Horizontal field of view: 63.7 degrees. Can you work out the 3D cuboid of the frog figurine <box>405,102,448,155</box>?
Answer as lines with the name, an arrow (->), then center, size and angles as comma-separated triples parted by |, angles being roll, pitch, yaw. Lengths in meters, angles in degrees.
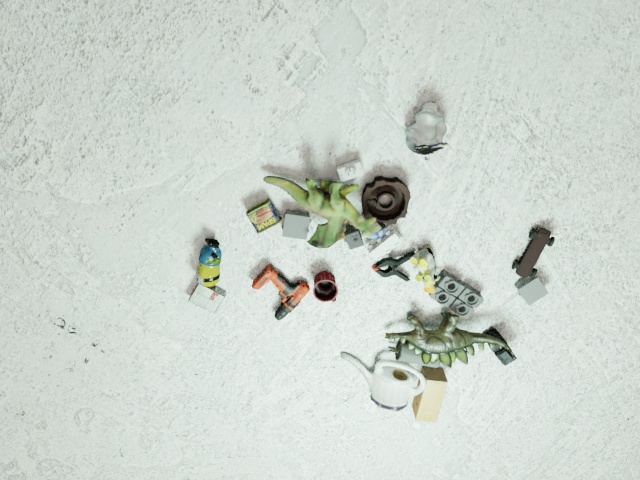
frog figurine -> 0.346, -0.365, 1.693 | 0.137, 0.121, 0.161 | -9, 77, 10

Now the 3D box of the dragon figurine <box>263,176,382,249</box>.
dragon figurine -> 0.005, -0.088, 1.739 | 0.410, 0.123, 0.241 | 5, 98, 7

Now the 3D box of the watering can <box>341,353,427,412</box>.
watering can -> 0.245, 0.560, 2.054 | 0.348, 0.106, 0.220 | 11, 118, 11
